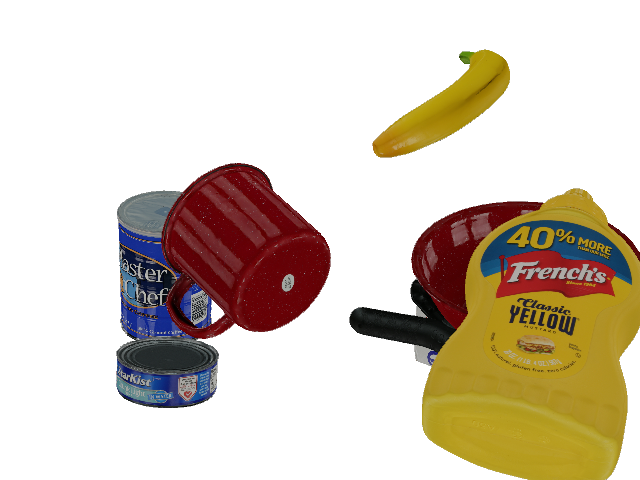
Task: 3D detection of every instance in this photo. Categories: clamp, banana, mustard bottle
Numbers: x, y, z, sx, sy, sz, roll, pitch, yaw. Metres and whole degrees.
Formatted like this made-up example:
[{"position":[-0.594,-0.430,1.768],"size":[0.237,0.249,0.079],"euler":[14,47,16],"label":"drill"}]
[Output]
[{"position":[0.125,0.082,0.994],"size":[0.172,0.039,0.120],"euler":[21,31,22],"label":"clamp"},{"position":[0.117,-0.121,0.919],"size":[0.070,0.037,0.197],"euler":[-14,21,40],"label":"banana"},{"position":[0.123,0.036,0.572],"size":[0.096,0.058,0.191],"euler":[10,43,17],"label":"mustard bottle"}]

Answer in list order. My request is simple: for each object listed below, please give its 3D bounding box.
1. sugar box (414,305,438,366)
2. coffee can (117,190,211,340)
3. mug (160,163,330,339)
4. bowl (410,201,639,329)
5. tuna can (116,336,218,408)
[{"position":[0.184,0.112,1.200],"size":[0.177,0.093,0.048],"euler":[13,18,43],"label":"sugar box"},{"position":[-0.169,0.030,1.170],"size":[0.103,0.140,0.103],"euler":[3,27,-2],"label":"coffee can"},{"position":[-0.055,0.016,0.719],"size":[0.082,0.117,0.093],"euler":[42,-4,36],"label":"mug"},{"position":[0.146,0.034,0.768],"size":[0.162,0.055,0.162],"euler":[-2,32,1],"label":"bowl"},{"position":[-0.130,0.111,0.902],"size":[0.086,0.034,0.086],"euler":[4,14,-1],"label":"tuna can"}]
